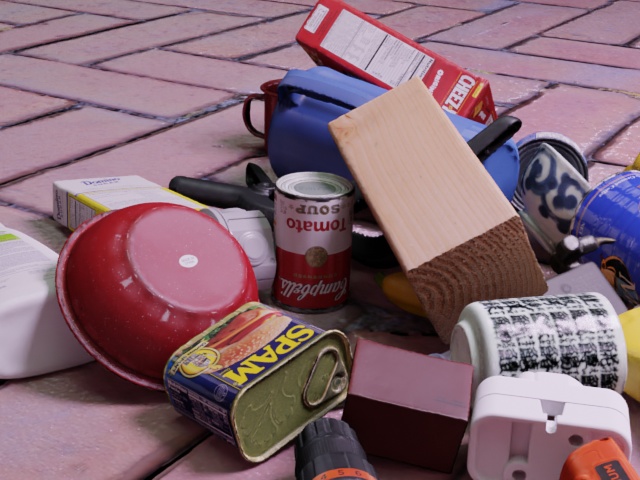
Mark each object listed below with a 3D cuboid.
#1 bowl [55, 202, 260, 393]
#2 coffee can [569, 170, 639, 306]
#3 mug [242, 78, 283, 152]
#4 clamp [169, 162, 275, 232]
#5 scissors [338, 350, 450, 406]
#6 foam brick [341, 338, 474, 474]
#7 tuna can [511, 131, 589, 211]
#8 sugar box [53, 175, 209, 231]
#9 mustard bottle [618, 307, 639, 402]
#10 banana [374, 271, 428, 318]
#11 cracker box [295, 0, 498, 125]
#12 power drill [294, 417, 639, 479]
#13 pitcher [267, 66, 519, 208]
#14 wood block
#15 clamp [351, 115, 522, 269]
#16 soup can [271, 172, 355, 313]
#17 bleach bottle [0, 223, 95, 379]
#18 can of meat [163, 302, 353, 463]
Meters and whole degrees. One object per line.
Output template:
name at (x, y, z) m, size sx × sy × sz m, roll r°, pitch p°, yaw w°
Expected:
bowl at (-0.105, 0.028, 0.770) m, size 0.162 × 0.055 × 0.162 m, roll 18°, pitch 48°, yaw -21°
coffee can at (0.285, 0.012, 0.876) m, size 0.102 × 0.103 × 0.140 m, roll -6°, pitch 23°, yaw -16°
mug at (-0.037, -0.144, 1.272) m, size 0.117 × 0.081 × 0.093 m, roll 7°, pitch 23°, yaw 12°
clamp at (-0.068, -0.039, 1.068) m, size 0.120 × 0.039 × 0.172 m, roll -16°, pitch 28°, yaw -34°
scissors at (0.062, 0.091, 0.786) m, size 0.096 × 0.016 × 0.201 m, roll 14°, pitch 25°, yaw 28°
foam brick at (0.053, 0.105, 0.676) m, size 0.078 × 0.051 × 0.053 m, roll 14°, pitch 38°, yaw 3°
tuna can at (0.230, -0.067, 1.092) m, size 0.086 × 0.086 × 0.033 m, roll 5°, pitch 21°, yaw 10°
sugar box at (-0.176, -0.022, 0.993) m, size 0.093 × 0.048 × 0.176 m, roll -7°, pitch 15°, yaw -32°
mustard bottle at (0.266, 0.106, 0.703) m, size 0.096 × 0.058 × 0.192 m, roll -5°, pitch 23°, yaw -12°
banana at (0.135, 0.045, 0.873) m, size 0.198 × 0.037 × 0.069 m, roll 7°, pitch 25°, yaw 14°
cracker box at (0.092, -0.182, 1.208) m, size 0.214 × 0.072 × 0.164 m, roll 32°, pitch 0°, yaw 16°
power drill at (0.081, 0.153, 0.585) m, size 0.187 × 0.057 × 0.184 m, roll -4°, pitch 26°, yaw -6°
pitcher at (0.070, -0.091, 1.077) m, size 0.243 × 0.145 × 0.148 m, roll 22°, pitch 27°, yaw 35°
wood block at (0.088, -0.029, 0.848) m, size 0.091 × 0.090 × 0.206 m, roll -29°, pitch 40°, yaw 3°
clamp at (0.090, -0.014, 0.956) m, size 0.210 × 0.164 × 0.036 m, roll -13°, pitch -21°, yaw 15°
soup can at (-0.006, 0.001, 0.891) m, size 0.068 × 0.102 × 0.068 m, roll 2°, pitch 22°, yaw -1°
bleach bottle at (-0.256, 0.029, 0.865) m, size 0.102 × 0.068 × 0.251 m, roll -13°, pitch 24°, yaw -27°
can of meat at (-0.042, 0.090, 0.712) m, size 0.101 × 0.057 × 0.084 m, roll -32°, pitch 33°, yaw -32°
